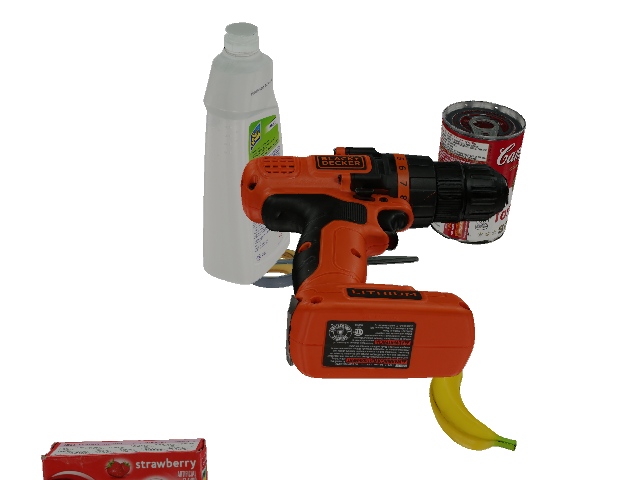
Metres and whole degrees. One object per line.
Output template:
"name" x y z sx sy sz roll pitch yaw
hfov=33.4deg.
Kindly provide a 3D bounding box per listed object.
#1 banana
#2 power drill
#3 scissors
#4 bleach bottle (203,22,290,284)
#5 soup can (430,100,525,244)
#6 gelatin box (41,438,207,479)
"banana" 0.166 0.199 1.278 0.069 0.037 0.198 10 21 -17
"power drill" 0.043 0.006 0.673 0.184 0.057 0.187 -1 34 -5
"scissors" 0.006 0.031 1.170 0.202 0.016 0.096 4 23 5
"bleach bottle" -0.070 -0.085 1.001 0.068 0.251 0.102 16 37 18
"soup can" 0.129 -0.056 0.891 0.068 0.102 0.068 3 31 -2
"gelatin box" -0.107 0.149 0.590 0.089 0.073 0.030 -2 5 1
